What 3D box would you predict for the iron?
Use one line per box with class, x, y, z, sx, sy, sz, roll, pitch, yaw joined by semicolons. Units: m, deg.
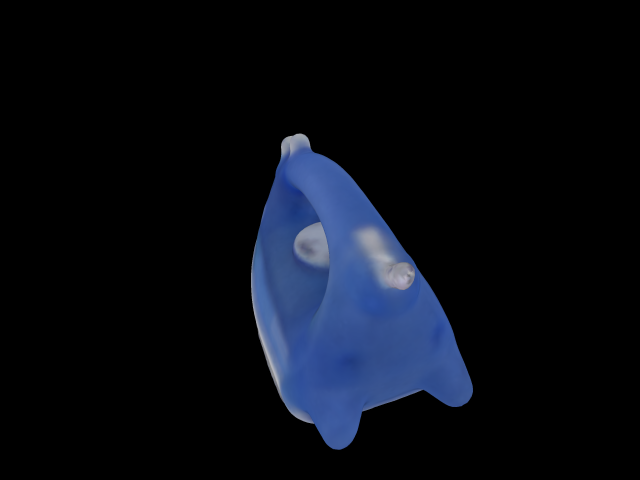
iron;0.004;0.001;0.400;0.119;0.141;0.257;-14;42;-16
